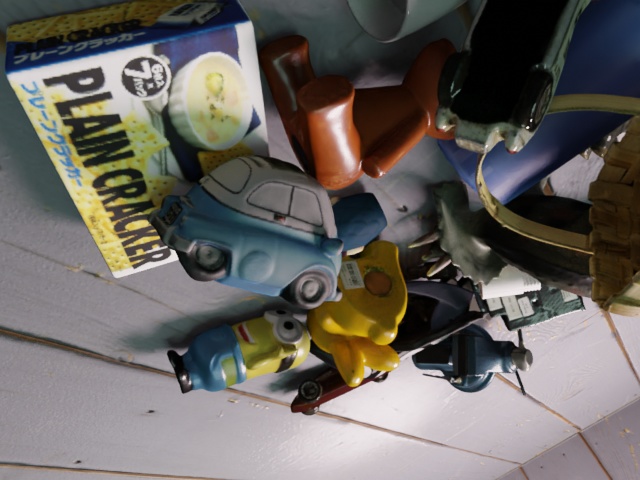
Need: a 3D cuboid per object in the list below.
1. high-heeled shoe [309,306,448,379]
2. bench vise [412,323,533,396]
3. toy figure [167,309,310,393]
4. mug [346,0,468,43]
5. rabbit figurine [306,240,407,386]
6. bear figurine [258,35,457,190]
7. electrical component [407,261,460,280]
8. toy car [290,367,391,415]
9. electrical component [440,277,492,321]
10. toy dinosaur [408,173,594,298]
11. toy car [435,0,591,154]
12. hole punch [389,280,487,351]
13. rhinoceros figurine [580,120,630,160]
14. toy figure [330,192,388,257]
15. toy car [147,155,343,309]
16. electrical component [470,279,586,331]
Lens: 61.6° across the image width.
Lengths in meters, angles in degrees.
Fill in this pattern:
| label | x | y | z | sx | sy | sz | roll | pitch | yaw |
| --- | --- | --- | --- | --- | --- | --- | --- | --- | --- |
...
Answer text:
| label | x | y | z | sx | sy | sz | roll | pitch | yaw |
| --- | --- | --- | --- | --- | --- | --- | --- | --- | --- |
| high-heeled shoe | 0.107 | 0.130 | 0.810 | 0.248 | 0.086 | 0.145 | 10 | 122 | -40 |
| bench vise | 0.290 | 0.199 | 0.924 | 0.240 | 0.129 | 0.224 | 14 | 151 | -37 |
| toy figure | -0.101 | 0.146 | 0.701 | 0.180 | 0.082 | 0.089 | -18 | 153 | -18 |
| mug | 0.078 | -0.215 | 0.393 | 0.107 | 0.081 | 0.109 | -29 | 138 | -21 |
| rabbit figurine | 0.043 | 0.100 | 0.694 | 0.122 | 0.162 | 0.173 | -15 | 160 | -34 |
| bear figurine | 0.067 | -0.123 | 0.454 | 0.196 | 0.120 | 0.131 | -25 | 139 | -5 |
| electrical component | 0.168 | 0.042 | 0.747 | 0.094 | 0.021 | 0.063 | -6 | -179 | 7 |
| toy car | 0.040 | 0.234 | 0.907 | 0.202 | 0.053 | 0.089 | -21 | 153 | -13 |
| electrical component | 0.224 | 0.075 | 0.804 | 0.102 | 0.045 | 0.078 | 32 | 98 | -7 |
| toy dinosaur | 0.269 | 0.003 | 0.577 | 0.192 | 0.405 | 0.131 | -34 | 121 | -24 |
| toy car | 0.148 | -0.157 | 0.385 | 0.056 | 0.074 | 0.201 | 18 | 94 | -66 |
| hole punch | 0.147 | 0.093 | 0.745 | 0.116 | 0.092 | 0.142 | -17 | 168 | -15 |
| rhinoceros figurine | 0.382 | -0.136 | 0.667 | 0.190 | 0.073 | 0.112 | 16 | 116 | -39 |
| toy figure | -0.001 | 0.000 | 0.601 | 0.154 | 0.064 | 0.057 | -26 | 157 | -2 |
| toy car | -0.046 | -0.016 | 0.431 | 0.161 | 0.109 | 0.103 | 20 | 99 | -33 |
| electrical component | 0.280 | 0.057 | 0.743 | 0.134 | 0.058 | 0.114 | -17 | 99 | 12 |
